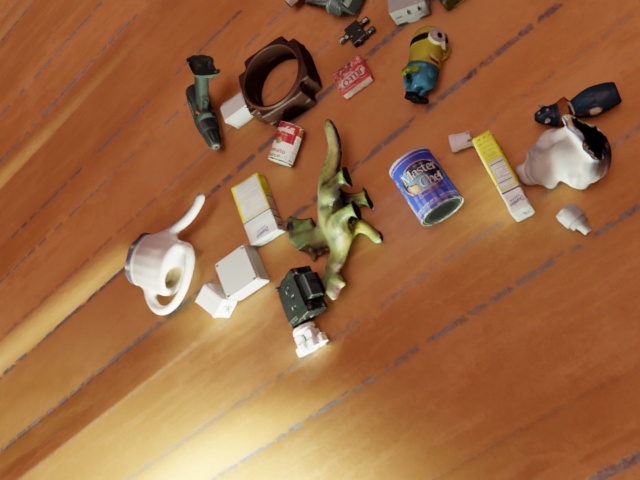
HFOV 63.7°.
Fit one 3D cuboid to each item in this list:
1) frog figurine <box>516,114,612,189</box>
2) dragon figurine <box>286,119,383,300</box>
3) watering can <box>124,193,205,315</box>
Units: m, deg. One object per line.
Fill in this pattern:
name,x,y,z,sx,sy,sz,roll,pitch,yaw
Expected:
frog figurine,0.473,-0.152,1.003,0.139,0.124,0.156,55,144,17
dragon figurine,0.004,-0.062,1.228,0.240,0.121,0.417,-29,65,29
watering can,-0.427,0.028,1.436,0.225,0.103,0.349,11,85,31
